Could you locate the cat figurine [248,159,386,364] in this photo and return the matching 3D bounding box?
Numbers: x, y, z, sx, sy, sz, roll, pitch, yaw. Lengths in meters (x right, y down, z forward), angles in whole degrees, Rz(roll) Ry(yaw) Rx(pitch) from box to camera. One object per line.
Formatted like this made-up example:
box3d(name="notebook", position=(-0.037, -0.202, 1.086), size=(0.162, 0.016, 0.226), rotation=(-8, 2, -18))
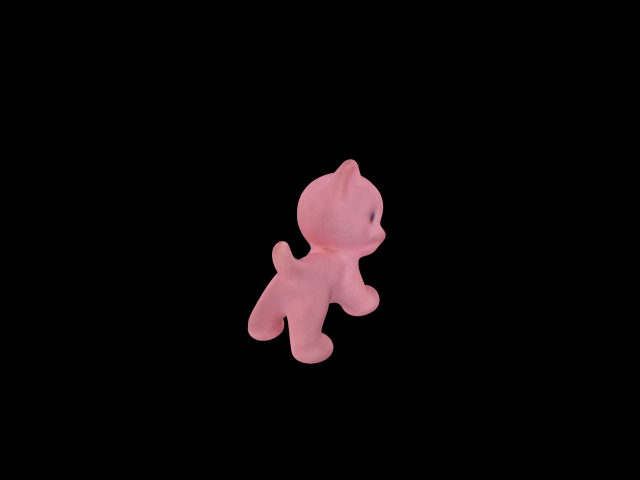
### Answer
box3d(name="cat figurine", position=(0.004, 0.001, 0.400), size=(0.067, 0.118, 0.128), rotation=(16, 32, 27))
